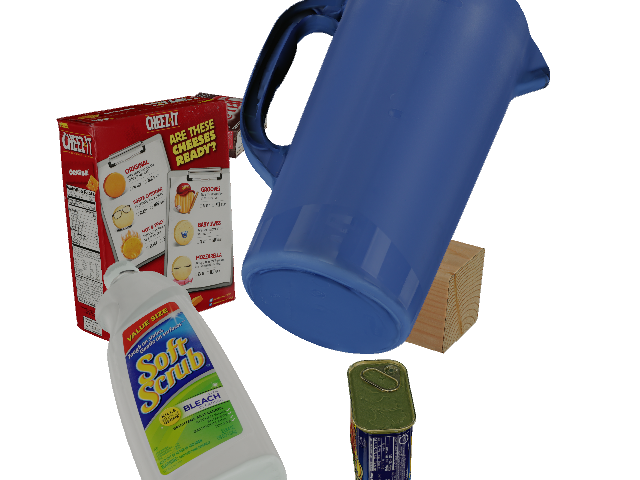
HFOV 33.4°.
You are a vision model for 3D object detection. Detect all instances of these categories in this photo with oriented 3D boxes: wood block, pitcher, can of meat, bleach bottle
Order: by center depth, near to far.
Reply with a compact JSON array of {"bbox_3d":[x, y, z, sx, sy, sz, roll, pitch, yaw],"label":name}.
[{"bbox_3d":[0.031,-0.058,0.685,0.149,0.242,0.145,-12,-44,47],"label":"pitcher"},{"bbox_3d":[-0.121,0.107,0.821,0.102,0.068,0.251,-25,48,-13],"label":"bleach bottle"},{"bbox_3d":[0.056,0.176,1.002,0.057,0.084,0.102,-3,31,-2],"label":"can of meat"},{"bbox_3d":[0.060,0.037,1.146,0.206,0.091,0.090,16,29,28],"label":"wood block"}]

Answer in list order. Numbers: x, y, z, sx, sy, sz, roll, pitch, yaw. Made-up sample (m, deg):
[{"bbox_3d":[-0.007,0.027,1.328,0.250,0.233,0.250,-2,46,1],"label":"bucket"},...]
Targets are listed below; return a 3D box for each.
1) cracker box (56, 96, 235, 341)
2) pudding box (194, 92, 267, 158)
[{"bbox_3d":[-0.169,-0.026,1.060,0.072,0.214,0.163,13,22,42],"label":"cracker box"},{"bbox_3d":[-0.121,-0.137,1.256,0.090,0.039,0.113,9,29,13],"label":"pudding box"}]
